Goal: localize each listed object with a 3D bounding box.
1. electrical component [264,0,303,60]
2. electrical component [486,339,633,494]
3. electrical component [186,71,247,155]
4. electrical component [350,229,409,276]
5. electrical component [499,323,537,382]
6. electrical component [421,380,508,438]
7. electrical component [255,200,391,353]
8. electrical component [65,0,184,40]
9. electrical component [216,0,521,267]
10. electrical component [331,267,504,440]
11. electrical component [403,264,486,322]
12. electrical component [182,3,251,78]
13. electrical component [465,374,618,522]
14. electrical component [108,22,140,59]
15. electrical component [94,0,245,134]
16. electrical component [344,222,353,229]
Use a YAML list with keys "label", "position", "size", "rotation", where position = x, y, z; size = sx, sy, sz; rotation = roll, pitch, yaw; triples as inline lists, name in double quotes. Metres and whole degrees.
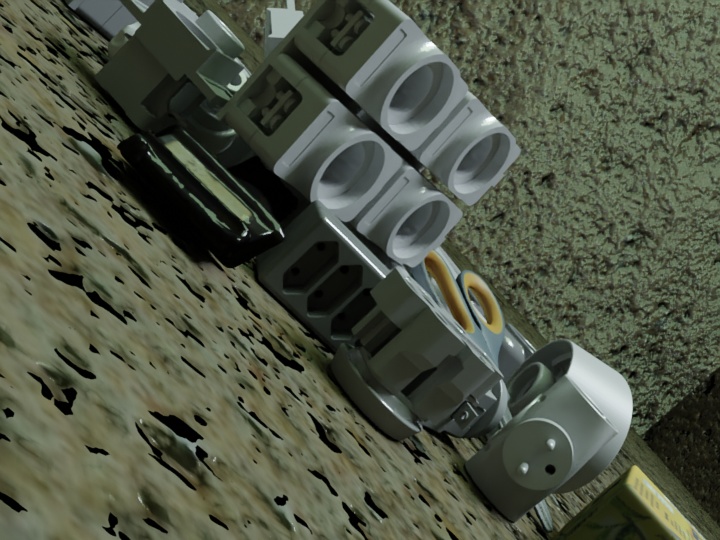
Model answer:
- label: "electrical component"
  position: [-0.042, -0.131, 0.816]
  size: [0.078, 0.063, 0.121]
  rotation: [-98, -168, -49]
- label: "electrical component"
  position: [0.137, 0.099, 0.752]
  size: [0.064, 0.099, 0.099]
  rotation: [39, 8, -10]
- label: "electrical component"
  position: [-0.086, -0.097, 0.635]
  size: [0.043, 0.043, 0.062]
  rotation: [46, -37, -4]
- label: "electrical component"
  position: [0.000, 0.000, 0.705]
  size: [0.079, 0.043, 0.077]
  rotation: [43, 7, -23]
- label: "electrical component"
  position: [0.123, 0.085, 0.905]
  size: [0.095, 0.059, 0.053]
  rotation: [42, 8, -34]
- label: "electrical component"
  position: [0.053, 0.070, 0.622]
  size: [0.055, 0.048, 0.066]
  rotation: [30, 16, -42]
- label: "electrical component"
  position: [-0.012, 0.005, 0.580]
  size: [0.083, 0.047, 0.075]
  rotation: [45, 7, -18]
- label: "electrical component"
  position: [-0.183, -0.239, 0.771]
  size: [0.150, 0.089, 0.062]
  rotation: [52, 8, 37]
- label: "electrical component"
  position: [0.017, -0.077, 0.630]
  size: [0.060, 0.105, 0.186]
  rotation: [46, 8, 30]
- label: "electrical component"
  position: [0.024, 0.045, 0.523]
  size: [0.078, 0.057, 0.058]
  rotation: [43, 7, -29]
- label: "electrical component"
  position: [0.045, 0.024, 0.801]
  size: [0.059, 0.054, 0.095]
  rotation: [41, 9, -40]
- label: "electrical component"
  position: [-0.123, -0.163, 0.823]
  size: [0.108, 0.060, 0.108]
  rotation: [46, 7, -7]
- label: "electrical component"
  position: [0.097, 0.098, 0.586]
  size: [0.044, 0.077, 0.079]
  rotation: [48, 7, 11]
- label: "electrical component"
  position: [-0.128, -0.123, 0.673]
  size: [0.061, 0.035, 0.035]
  rotation: [49, 7, 2]
- label: "electrical component"
  position: [-0.107, -0.109, 0.590]
  size: [0.081, 0.064, 0.042]
  rotation: [48, 8, 13]
- label: "electrical component"
  position: [-0.003, -0.024, 0.814]
  size: [0.040, 0.046, 0.040]
  rotation: [46, 7, -7]
